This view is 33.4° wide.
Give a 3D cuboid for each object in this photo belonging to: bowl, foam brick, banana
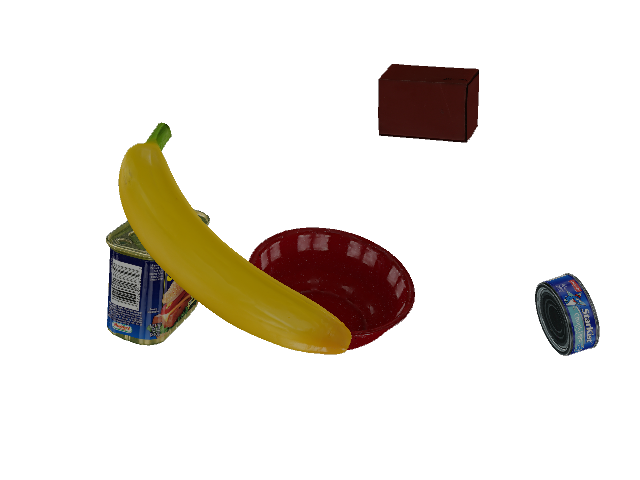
[{"bbox_3d":[0.006,0.056,1.025,0.162,0.055,0.162,8,35,-6],"label":"bowl"},{"bbox_3d":[0.092,-0.117,0.905,0.078,0.051,0.053,7,25,18],"label":"foam brick"},{"bbox_3d":[-0.065,0.003,0.639,0.069,0.198,0.037,-31,-22,-27],"label":"banana"}]

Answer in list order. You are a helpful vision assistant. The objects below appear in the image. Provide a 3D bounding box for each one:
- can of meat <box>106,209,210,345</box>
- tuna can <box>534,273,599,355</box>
[{"bbox_3d":[-0.135,0.027,0.881,0.057,0.084,0.102,14,25,14],"label":"can of meat"},{"bbox_3d":[0.267,0.081,1.161,0.033,0.086,0.086,-17,3,-10],"label":"tuna can"}]
